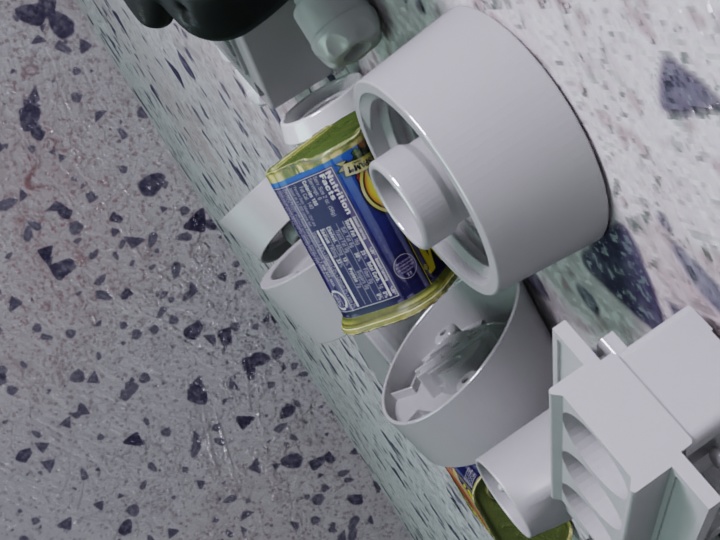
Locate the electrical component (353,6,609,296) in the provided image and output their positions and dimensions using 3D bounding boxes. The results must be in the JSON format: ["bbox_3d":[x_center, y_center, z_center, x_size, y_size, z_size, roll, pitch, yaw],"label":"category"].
[{"bbox_3d":[0.039,-0.040,0.421,0.108,0.060,0.108,55,172,12],"label":"electrical component"}]

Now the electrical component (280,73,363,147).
[{"bbox_3d":[-0.007,-0.071,0.591,0.057,0.058,0.078,57,172,-21],"label":"electrical component"}]

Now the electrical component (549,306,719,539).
[{"bbox_3d":[0.111,0.068,0.409,0.078,0.063,0.121,52,171,29],"label":"electrical component"}]

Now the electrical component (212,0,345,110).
[{"bbox_3d":[-0.064,-0.161,0.578,0.108,0.056,0.108,51,170,36],"label":"electrical component"}]

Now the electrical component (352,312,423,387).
[{"bbox_3d":[0.039,0.060,0.818,0.108,0.056,0.108,48,168,47],"label":"electrical component"}]

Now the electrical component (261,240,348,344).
[{"bbox_3d":[0.000,0.000,0.658,0.060,0.108,0.108,52,173,-12],"label":"electrical component"}]

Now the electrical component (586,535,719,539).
[{"bbox_3d":[0.169,0.181,0.525,0.108,0.056,0.108,46,167,51],"label":"electrical component"}]

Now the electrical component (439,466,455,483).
[{"bbox_3d":[0.072,0.127,0.908,0.099,0.048,0.100,61,170,-27],"label":"electrical component"}]

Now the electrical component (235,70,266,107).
[{"bbox_3d":[-0.074,-0.148,0.758,0.061,0.035,0.035,61,171,-9],"label":"electrical component"}]

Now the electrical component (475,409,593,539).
[{"bbox_3d":[0.107,0.096,0.492,0.079,0.077,0.043,50,169,38],"label":"electrical component"}]

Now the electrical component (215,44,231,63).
[{"bbox_3d":[-0.075,-0.157,0.703,0.043,0.043,0.081,48,168,46],"label":"electrical component"}]

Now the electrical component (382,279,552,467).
[{"bbox_3d":[0.056,0.051,0.560,0.064,0.099,0.099,53,174,-20],"label":"electrical component"}]

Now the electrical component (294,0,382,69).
[{"bbox_3d":[-0.017,-0.128,0.508,0.061,0.035,0.035,59,172,8],"label":"electrical component"}]

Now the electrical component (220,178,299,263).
[{"bbox_3d":[-0.054,-0.054,0.795,0.064,0.099,0.099,49,171,9],"label":"electrical component"}]

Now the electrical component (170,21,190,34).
[{"bbox_3d":[-0.141,-0.218,0.806,0.078,0.058,0.057,60,168,-27],"label":"electrical component"}]
